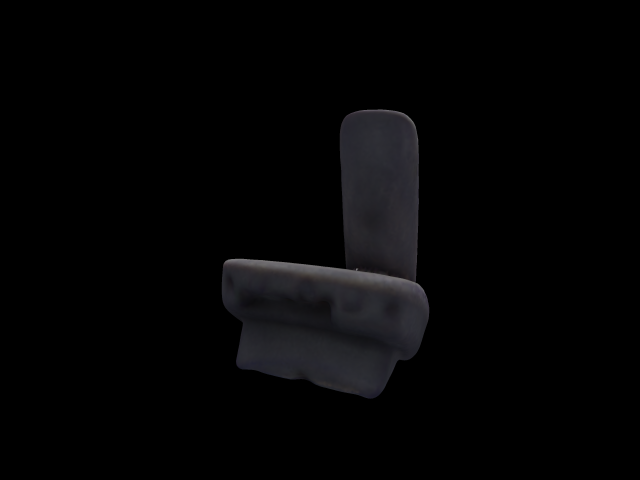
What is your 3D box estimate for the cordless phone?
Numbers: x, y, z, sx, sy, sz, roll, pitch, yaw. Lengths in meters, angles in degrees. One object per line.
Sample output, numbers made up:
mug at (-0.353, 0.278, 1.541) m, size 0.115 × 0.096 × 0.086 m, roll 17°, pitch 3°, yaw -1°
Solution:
cordless phone at (0.004, 0.001, 0.400) m, size 0.147 × 0.185 × 0.094 m, roll 5°, pitch 19°, yaw 15°
